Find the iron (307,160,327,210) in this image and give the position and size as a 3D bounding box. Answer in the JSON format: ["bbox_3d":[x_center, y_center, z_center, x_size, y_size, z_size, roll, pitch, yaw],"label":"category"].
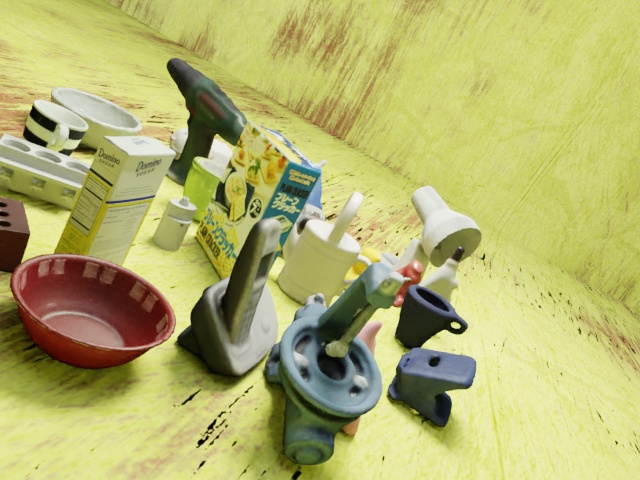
[{"bbox_3d":[-0.080,-0.127,1.253,0.118,0.141,0.259,38,19,27],"label":"iron"}]

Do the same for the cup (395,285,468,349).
[{"bbox_3d":[0.181,0.145,0.973,0.117,0.095,0.092,32,17,9],"label":"cup"}]

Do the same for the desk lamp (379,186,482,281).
[{"bbox_3d":[0.219,0.004,1.230,0.118,0.213,0.202,14,23,-40],"label":"desk lamp"}]

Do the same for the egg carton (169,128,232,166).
[{"bbox_3d":[-0.261,-0.189,1.268,0.151,0.069,0.107,20,19,-26],"label":"egg carton"}]

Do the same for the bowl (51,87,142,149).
[{"bbox_3d":[-0.427,-0.216,1.075,0.167,0.074,0.167,26,17,-9],"label":"bowl"}]

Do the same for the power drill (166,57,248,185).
[{"bbox_3d":[-0.252,-0.224,1.143,0.229,0.208,0.076,34,18,15],"label":"power drill"}]

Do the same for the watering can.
[{"bbox_3d":[0.008,0.004,0.932,0.173,0.194,0.100,22,18,-20],"label":"watering can"}]

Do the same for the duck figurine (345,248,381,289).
[{"bbox_3d":[0.085,0.059,1.081,0.078,0.086,0.104,13,23,-41],"label":"duck figurine"}]

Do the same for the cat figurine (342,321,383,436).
[{"bbox_3d":[0.038,0.149,0.697,0.067,0.117,0.127,25,18,-14],"label":"cat figurine"}]

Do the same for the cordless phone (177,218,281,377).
[{"bbox_3d":[-0.074,0.055,0.672,0.094,0.185,0.148,31,17,8],"label":"cordless phone"}]

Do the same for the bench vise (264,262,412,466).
[{"bbox_3d":[0.006,0.098,0.620,0.122,0.219,0.206,17,21,-33],"label":"bench vise"}]

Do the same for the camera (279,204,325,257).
[{"bbox_3d":[-0.015,-0.015,1.107,0.143,0.101,0.136,25,18,-12],"label":"camera"}]

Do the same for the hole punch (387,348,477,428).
[{"bbox_3d":[0.159,0.192,0.810,0.101,0.091,0.109,32,17,11],"label":"hole punch"}]

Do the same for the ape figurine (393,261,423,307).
[{"bbox_3d":[0.172,0.082,1.141,0.078,0.092,0.076,23,18,-19],"label":"ape figurine"}]

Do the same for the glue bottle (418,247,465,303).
[{"bbox_3d":[0.221,0.087,1.066,0.078,0.173,0.037,29,17,0],"label":"glue bottle"}]
